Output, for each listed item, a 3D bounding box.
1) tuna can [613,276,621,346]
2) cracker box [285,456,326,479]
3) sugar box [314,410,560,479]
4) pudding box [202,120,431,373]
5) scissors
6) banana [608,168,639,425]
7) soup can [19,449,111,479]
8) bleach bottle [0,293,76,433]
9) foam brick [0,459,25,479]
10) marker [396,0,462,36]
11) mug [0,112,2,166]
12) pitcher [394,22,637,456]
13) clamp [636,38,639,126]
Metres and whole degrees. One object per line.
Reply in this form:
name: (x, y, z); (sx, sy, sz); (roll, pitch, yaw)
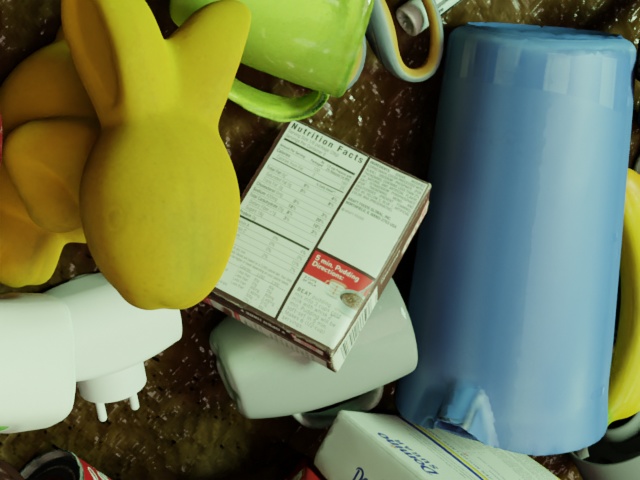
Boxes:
tuna can: (0.218, 0.031, 0.764); (0.086, 0.034, 0.086); (-10, 113, -26)
cracker box: (-0.050, 0.234, 0.605); (0.072, 0.164, 0.213); (39, 86, 3)
sugar box: (0.082, 0.151, 0.665); (0.175, 0.093, 0.048); (14, 107, -51)
pudding box: (-0.004, 0.001, 0.580); (0.113, 0.090, 0.039); (-59, 168, -18)
scissors: (-0.001, -0.165, 0.574); (0.096, 0.016, 0.201); (-32, 112, -1)
banana: (0.212, 0.042, 0.713); (0.069, 0.037, 0.198); (-22, 119, -44)
soup can: (-0.124, 0.172, 0.599); (0.068, 0.069, 0.102); (-49, 125, -6)
bleach bottle: (-0.236, 0.057, 0.446); (0.250, 0.103, 0.068); (2, 82, -41)
foam brick: (-0.179, 0.138, 0.547); (0.053, 0.078, 0.051); (44, 75, -32)
marker: (0.096, -0.162, 0.631); (0.121, 0.020, 0.020); (-38, 122, -12)
mug: (-0.198, -0.032, 0.477); (0.081, 0.093, 0.117); (7, 135, -37)
pitcher: (0.125, -0.006, 0.651); (0.145, 0.149, 0.243); (1, 105, -14)
clamp: (0.214, -0.103, 0.662); (0.171, 0.039, 0.120); (-53, 141, -56)
